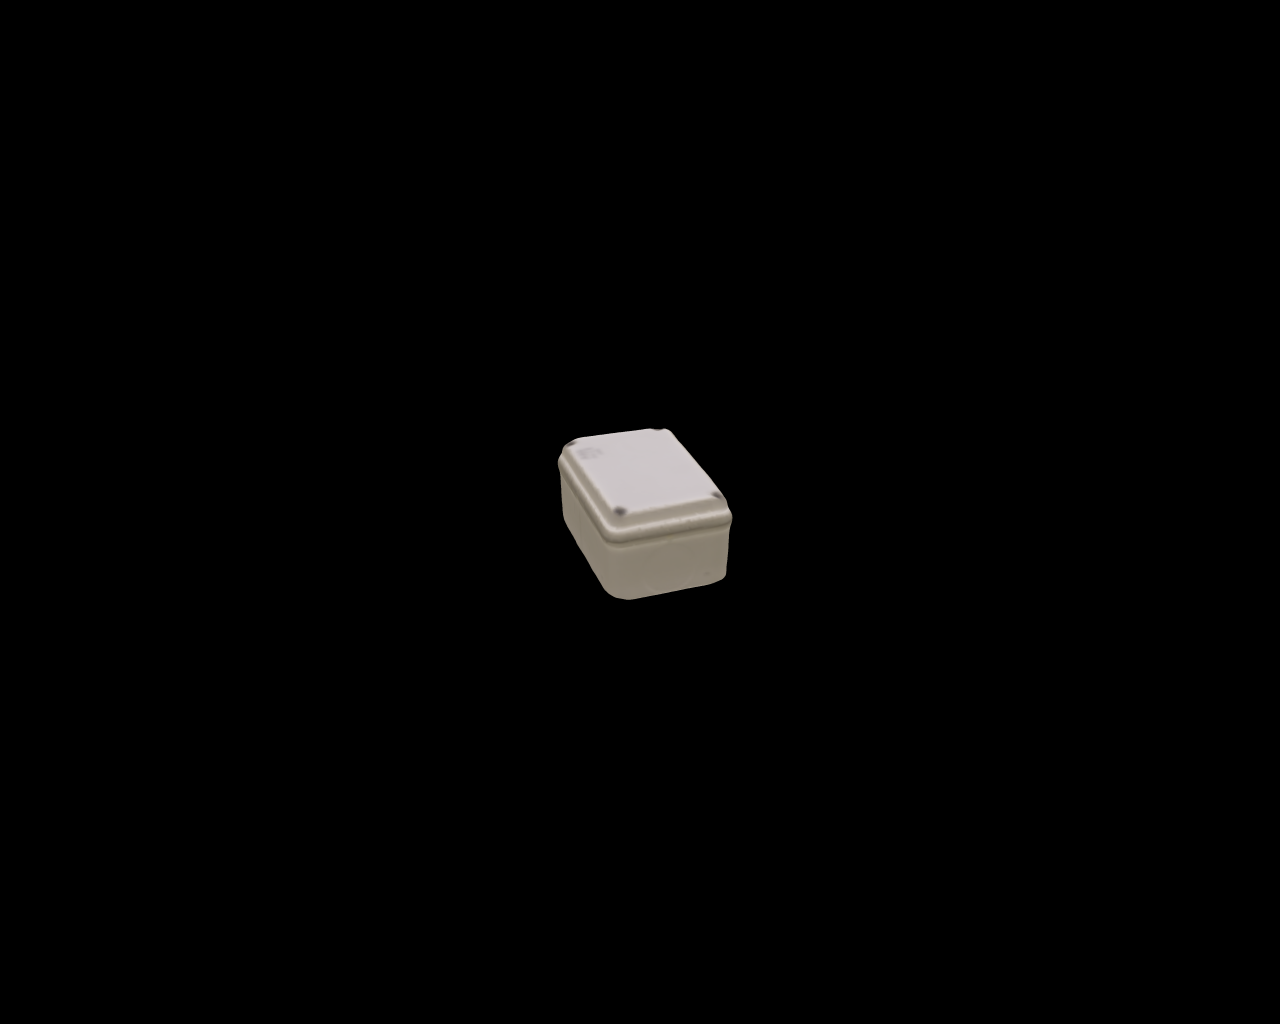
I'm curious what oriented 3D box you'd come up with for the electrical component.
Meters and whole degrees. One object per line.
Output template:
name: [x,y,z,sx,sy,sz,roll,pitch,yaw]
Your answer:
electrical component: [0.001,-0.003,0.650,0.078,0.057,0.113,-9,30,-16]
